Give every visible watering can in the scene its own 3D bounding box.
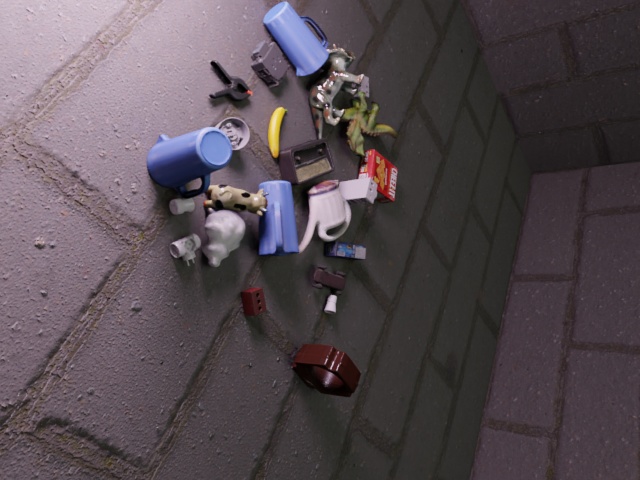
[{"bbox_3d":[0.006,-0.095,1.885,0.352,0.103,0.222,-29,108,-49],"label":"watering can"}]

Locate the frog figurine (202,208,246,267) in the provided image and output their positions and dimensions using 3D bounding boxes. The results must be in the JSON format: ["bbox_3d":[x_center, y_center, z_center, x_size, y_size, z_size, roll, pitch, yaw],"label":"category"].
[{"bbox_3d":[-0.287,-0.005,1.507,0.134,0.122,0.163,62,29,-55],"label":"frog figurine"}]

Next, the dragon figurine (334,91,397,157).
[{"bbox_3d":[0.175,-0.453,2.128,0.405,0.122,0.246,33,68,-34],"label":"dragon figurine"}]
